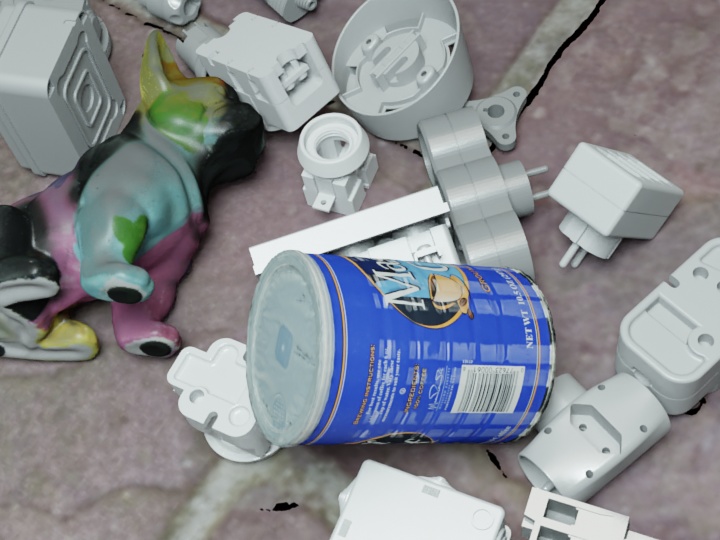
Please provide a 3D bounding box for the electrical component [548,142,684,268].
[{"bbox_3d":[0.150,-0.032,0.671,0.047,0.083,0.075,41,111,27],"label":"electrical component"}]

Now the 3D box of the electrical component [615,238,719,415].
[{"bbox_3d":[0.196,0.035,0.626,0.095,0.059,0.054,-39,62,-14],"label":"electrical component"}]

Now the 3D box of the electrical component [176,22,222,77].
[{"bbox_3d":[-0.111,-0.159,0.802,0.040,0.040,0.046,-36,55,-12],"label":"electrical component"}]

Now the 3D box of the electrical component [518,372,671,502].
[{"bbox_3d":[0.122,0.086,0.617,0.077,0.043,0.079,-36,60,-12],"label":"electrical component"}]

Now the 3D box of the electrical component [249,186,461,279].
[{"bbox_3d":[0.000,0.000,0.675,0.121,0.078,0.063,-18,81,-2],"label":"electrical component"}]

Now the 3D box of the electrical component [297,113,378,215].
[{"bbox_3d":[-0.016,-0.072,0.725,0.048,0.055,0.066,15,63,17],"label":"electrical component"}]

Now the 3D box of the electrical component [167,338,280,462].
[{"bbox_3d":[-0.071,0.081,0.643,0.078,0.057,0.058,20,65,19],"label":"electrical component"}]

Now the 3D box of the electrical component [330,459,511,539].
[{"bbox_3d":[0.027,0.160,0.586,0.100,0.048,0.099,17,64,17],"label":"electrical component"}]

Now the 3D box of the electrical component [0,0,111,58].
[{"bbox_3d":[-0.237,-0.180,0.826,0.080,0.051,0.080,-4,59,7],"label":"electrical component"}]

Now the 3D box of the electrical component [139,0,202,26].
[{"bbox_3d":[-0.157,-0.216,0.845,0.061,0.035,0.035,25,67,24],"label":"electrical component"}]

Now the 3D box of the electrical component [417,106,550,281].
[{"bbox_3d":[0.090,-0.049,0.697,0.074,0.052,0.138,-16,59,0],"label":"electrical component"}]

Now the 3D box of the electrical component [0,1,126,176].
[{"bbox_3d":[-0.216,-0.124,0.754,0.057,0.113,0.078,9,62,11],"label":"electrical component"}]

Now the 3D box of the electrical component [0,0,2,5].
[{"bbox_3d":[-0.327,-0.178,0.834,0.089,0.061,0.150,-10,59,3],"label":"electrical component"}]

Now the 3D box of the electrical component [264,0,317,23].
[{"bbox_3d":[-0.061,-0.225,0.829,0.043,0.043,0.081,-37,62,-13],"label":"electrical component"}]

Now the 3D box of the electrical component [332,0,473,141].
[{"bbox_3d":[0.030,-0.143,0.750,0.099,0.064,0.099,-11,57,18],"label":"electrical component"}]

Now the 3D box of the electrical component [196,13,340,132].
[{"bbox_3d":[-0.063,-0.136,0.751,0.050,0.055,0.089,-43,42,-17],"label":"electrical component"}]
